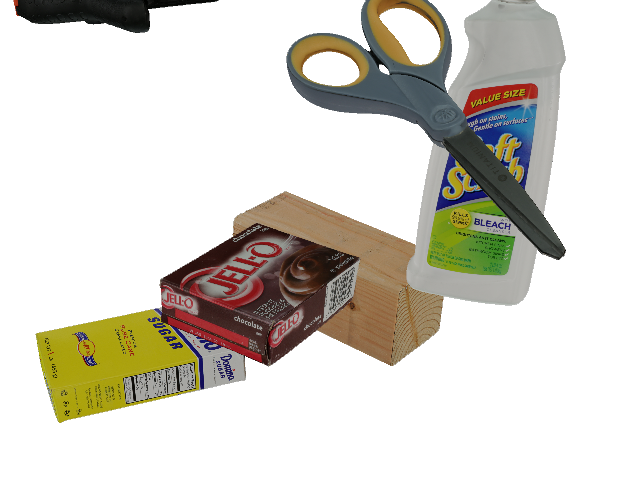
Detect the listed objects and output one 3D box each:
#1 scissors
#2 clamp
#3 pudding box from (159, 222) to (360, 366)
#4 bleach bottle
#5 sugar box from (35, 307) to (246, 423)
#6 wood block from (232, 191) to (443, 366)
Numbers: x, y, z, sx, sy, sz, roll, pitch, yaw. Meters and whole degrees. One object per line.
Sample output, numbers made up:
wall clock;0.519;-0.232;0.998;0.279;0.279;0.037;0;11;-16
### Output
scissors;0.040;-0.056;0.518;0.096;0.202;0.016;-14;-41;1
clamp;-0.160;-0.188;0.821;0.172;0.039;0.120;14;25;32
pudding box;-0.040;0.033;0.721;0.090;0.039;0.113;19;29;26
bleach bottle;0.127;-0.079;0.818;0.103;0.251;0.068;10;23;15
sugar box;-0.166;0.106;0.985;0.176;0.048;0.093;-14;34;-17
wood block;0.016;0.035;1.088;0.206;0.091;0.090;24;35;31
